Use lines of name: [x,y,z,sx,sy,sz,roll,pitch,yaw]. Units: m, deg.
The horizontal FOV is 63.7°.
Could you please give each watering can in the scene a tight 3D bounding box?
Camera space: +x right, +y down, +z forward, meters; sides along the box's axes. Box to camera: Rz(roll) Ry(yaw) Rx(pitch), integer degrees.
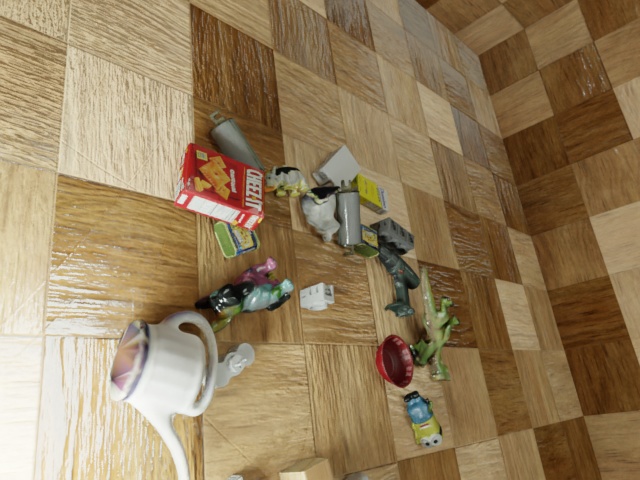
watering can: [-0.303,0.296,1.007,0.222,0.103,0.355,28,51,-36]

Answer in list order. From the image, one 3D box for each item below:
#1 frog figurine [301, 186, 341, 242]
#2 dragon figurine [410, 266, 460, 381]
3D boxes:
frog figurine: [0.005,-0.080,1.595,0.140,0.123,0.156,-62,155,-55]
dragon figurine: [0.370,0.314,1.741,0.248,0.121,0.404,-53,125,-43]
